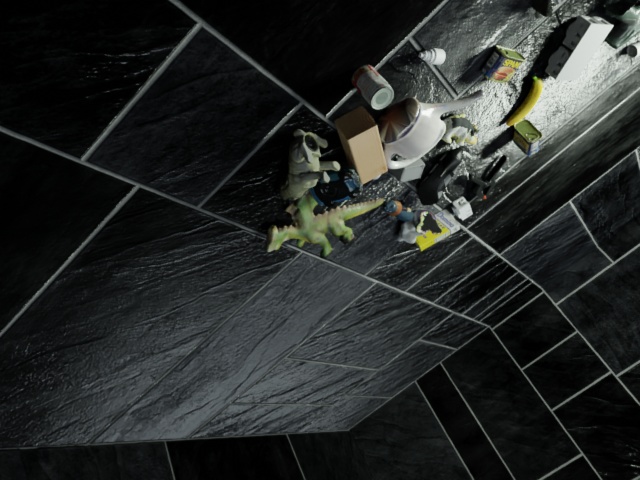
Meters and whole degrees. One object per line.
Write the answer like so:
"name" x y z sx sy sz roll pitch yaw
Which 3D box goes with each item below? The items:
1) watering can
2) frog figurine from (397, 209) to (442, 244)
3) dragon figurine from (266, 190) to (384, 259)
"watering can" 0.297 -0.340 1.476 0.343 0.106 0.223 -44 144 20
"frog figurine" 0.356 -0.052 1.930 0.138 0.123 0.158 -19 -179 -31
"dragon figurine" 0.005 -0.081 1.607 0.412 0.124 0.238 -37 138 -7
